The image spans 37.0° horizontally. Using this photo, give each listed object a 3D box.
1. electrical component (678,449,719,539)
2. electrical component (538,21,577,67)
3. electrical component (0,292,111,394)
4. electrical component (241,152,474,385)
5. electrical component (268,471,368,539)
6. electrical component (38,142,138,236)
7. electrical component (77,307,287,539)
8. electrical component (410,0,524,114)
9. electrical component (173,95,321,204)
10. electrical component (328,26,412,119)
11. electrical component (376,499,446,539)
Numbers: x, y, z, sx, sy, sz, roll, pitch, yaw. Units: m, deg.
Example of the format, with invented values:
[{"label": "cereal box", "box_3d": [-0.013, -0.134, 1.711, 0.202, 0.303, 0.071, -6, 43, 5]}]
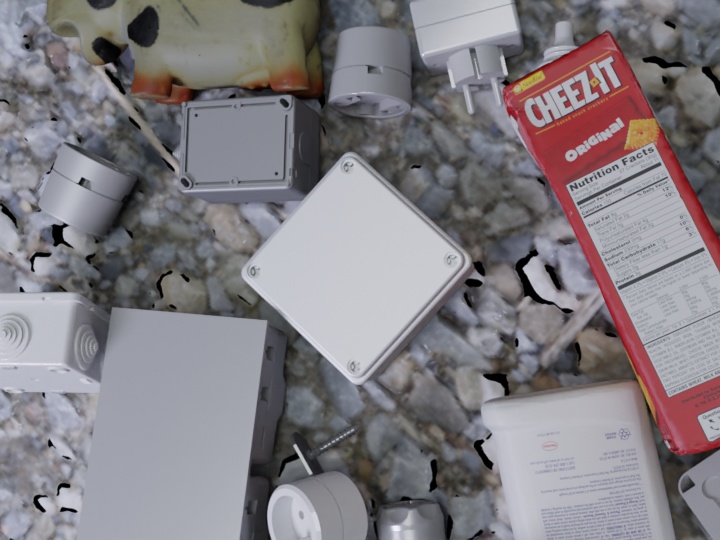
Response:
[{"label": "electrical component", "box_3d": [0.246, 0.151, 0.609, 0.078, 0.057, 0.113, -36, 43, 6]}, {"label": "electrical component", "box_3d": [0.132, -0.130, 0.697, 0.035, 0.035, 0.061, 2, 81, 11]}, {"label": "electrical component", "box_3d": [-0.212, 0.050, 0.712, 0.100, 0.099, 0.048, 0, 71, 11]}, {"label": "electrical component", "box_3d": [0.000, 0.000, 0.697, 0.109, 0.056, 0.108, 43, 93, 12]}, {"label": "electrical component", "box_3d": [-0.018, 0.192, 0.677, 0.052, 0.074, 0.138, 22, 112, 45]}, {"label": "electrical component", "box_3d": [-0.189, -0.055, 0.741, 0.055, 0.055, 0.047, 28, 94, 12]}, {"label": "electrical component", "box_3d": [-0.113, 0.124, 0.696, 0.105, 0.060, 0.186, 4, 80, 13]}, {"label": "electrical component", "box_3d": [0.074, -0.140, 0.702, 0.066, 0.047, 0.076, -13, 82, 9]}, {"label": "electrical component", "box_3d": [-0.078, -0.078, 0.721, 0.096, 0.061, 0.061, -1, 84, 18]}, {"label": "electrical component", "box_3d": [0.008, -0.130, 0.711, 0.055, 0.055, 0.047, 2, 81, 11]}, {"label": "electrical component", "box_3d": [0.034, 0.178, 0.680, 0.043, 0.043, 0.062, -6, 84, 10]}]
